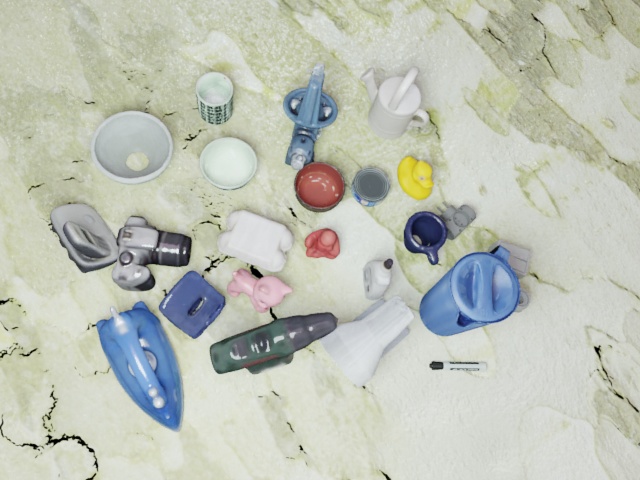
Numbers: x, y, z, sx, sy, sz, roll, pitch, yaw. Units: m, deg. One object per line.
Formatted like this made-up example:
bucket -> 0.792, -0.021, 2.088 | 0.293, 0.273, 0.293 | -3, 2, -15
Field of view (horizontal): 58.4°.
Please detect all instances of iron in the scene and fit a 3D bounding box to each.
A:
iron -> -0.322, 0.235, 1.054 | 0.119, 0.141, 0.258 | -28, 78, -16

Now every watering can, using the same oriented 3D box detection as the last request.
watering can -> 0.167, -0.317, 1.279 | 0.173, 0.194, 0.101 | 14, 71, -4

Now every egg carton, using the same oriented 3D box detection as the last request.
egg carton -> -0.133, 0.002, 1.197 | 0.150, 0.069, 0.107 | 20, 70, -2

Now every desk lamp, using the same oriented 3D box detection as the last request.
desk lamp -> 0.092, 0.184, 1.095 | 0.203, 0.213, 0.118 | -38, 81, -17

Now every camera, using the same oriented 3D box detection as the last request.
camera -> -0.331, 0.028, 1.142 | 0.137, 0.100, 0.143 | 7, 71, -6

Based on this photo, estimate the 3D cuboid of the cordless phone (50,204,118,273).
cordless phone -> -0.460, -0.021, 1.094 | 0.094, 0.185, 0.147 | -36, 80, -17

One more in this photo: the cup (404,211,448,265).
cup -> 0.222, 0.007, 1.235 | 0.092, 0.095, 0.117 | -13, 74, -12

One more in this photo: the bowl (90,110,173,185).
bowl -> -0.393, -0.184, 1.215 | 0.167, 0.074, 0.167 | 3, 72, -8

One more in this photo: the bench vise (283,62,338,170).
bench vise -> -0.014, -0.258, 1.219 | 0.121, 0.219, 0.207 | -4, 73, -9

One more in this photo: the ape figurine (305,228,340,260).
ape figurine -> 0.011, 0.004, 1.205 | 0.078, 0.092, 0.076 | 41, 71, 6

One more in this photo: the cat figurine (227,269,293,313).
cat figurine -> -0.121, 0.096, 1.142 | 0.128, 0.117, 0.067 | 28, 70, 1

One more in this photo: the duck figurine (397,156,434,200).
duck figurine -> 0.222, -0.150, 1.290 | 0.077, 0.086, 0.104 | -24, 77, -15

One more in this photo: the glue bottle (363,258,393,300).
glue bottle -> 0.122, 0.068, 1.158 | 0.037, 0.173, 0.078 | -1, 72, -8

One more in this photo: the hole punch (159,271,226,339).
hole punch -> -0.248, 0.127, 1.127 | 0.101, 0.091, 0.109 | 37, 71, 4

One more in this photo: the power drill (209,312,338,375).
power drill -> -0.089, 0.194, 1.067 | 0.230, 0.208, 0.075 | -16, 75, -13
